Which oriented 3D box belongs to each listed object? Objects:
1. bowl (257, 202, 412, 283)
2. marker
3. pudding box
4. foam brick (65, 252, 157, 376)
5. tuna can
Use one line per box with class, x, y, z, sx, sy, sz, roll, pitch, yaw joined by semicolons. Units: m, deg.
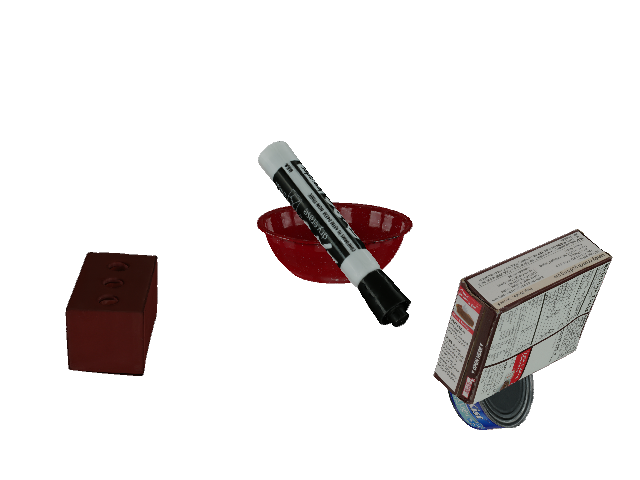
bowl;0.015;0.005;1.110;0.162;0.055;0.162;0;16;0
marker;0.007;-0.004;0.550;0.020;0.121;0.020;-30;-26;-16
pudding box;0.135;0.051;0.712;0.113;0.090;0.039;-22;47;-33
foam brick;-0.144;0.050;0.744;0.053;0.051;0.078;4;29;-3
tuna can;0.148;0.122;0.934;0.034;0.086;0.085;-16;-11;43
